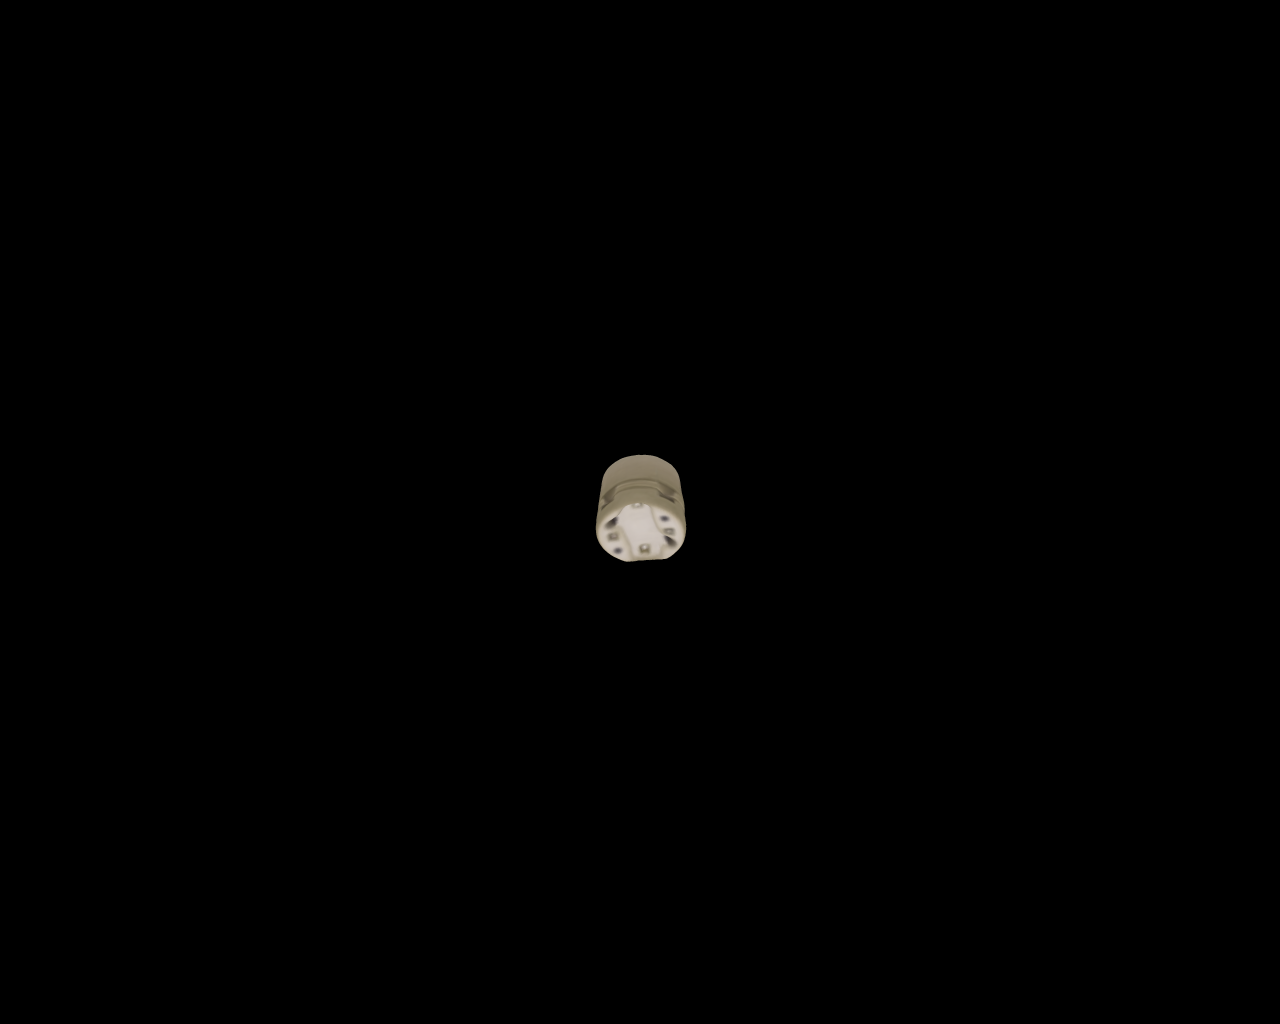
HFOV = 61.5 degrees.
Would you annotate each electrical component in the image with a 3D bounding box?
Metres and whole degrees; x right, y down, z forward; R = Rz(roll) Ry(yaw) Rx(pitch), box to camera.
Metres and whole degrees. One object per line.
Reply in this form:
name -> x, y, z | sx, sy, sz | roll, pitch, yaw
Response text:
electrical component -> 0.001, -0.003, 0.650 | 0.055, 0.047, 0.055 | 0, -44, 0
